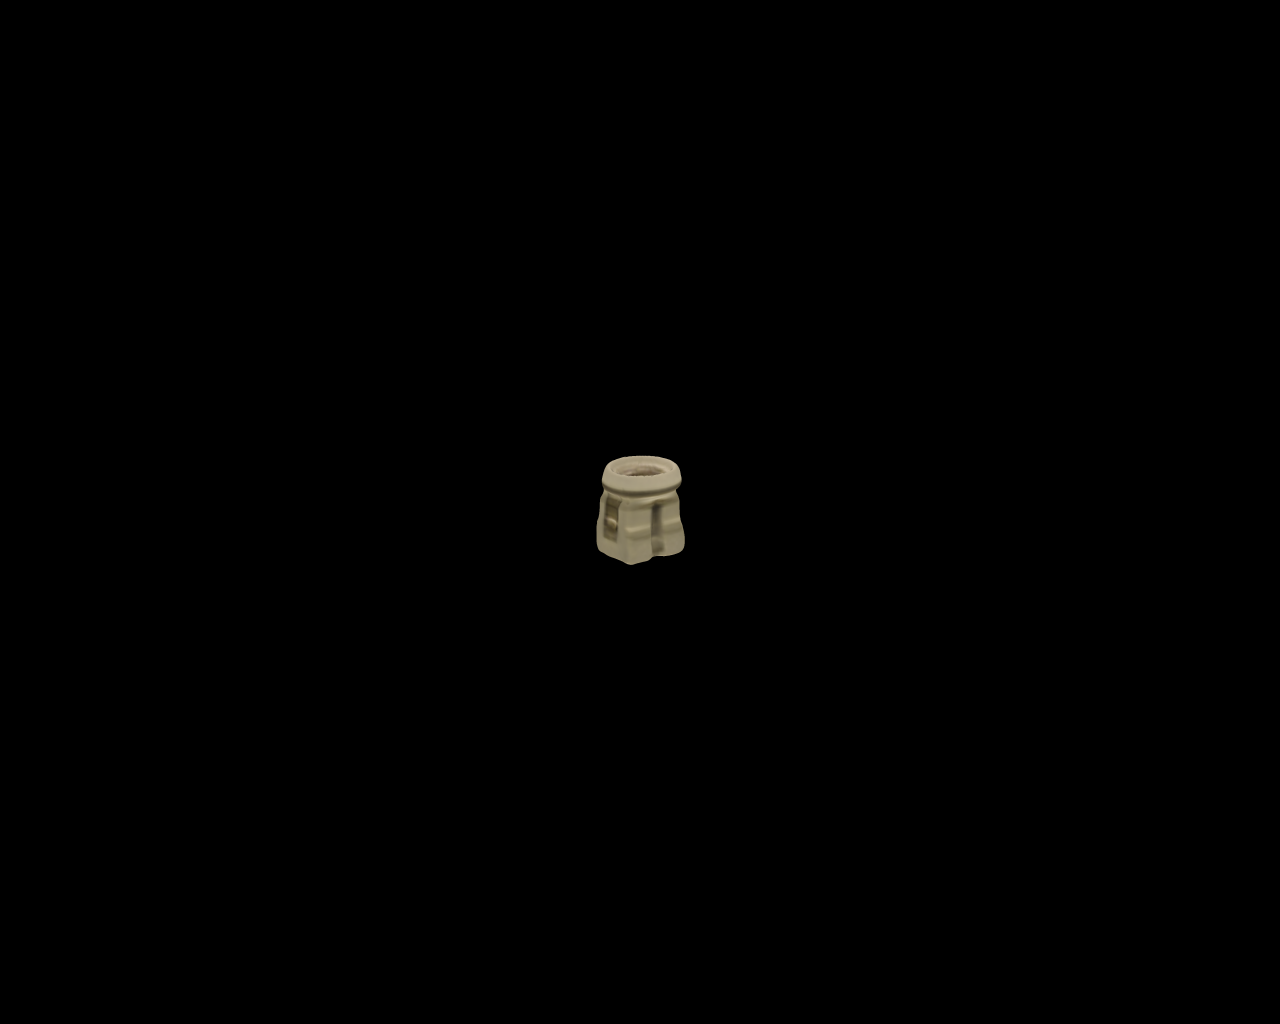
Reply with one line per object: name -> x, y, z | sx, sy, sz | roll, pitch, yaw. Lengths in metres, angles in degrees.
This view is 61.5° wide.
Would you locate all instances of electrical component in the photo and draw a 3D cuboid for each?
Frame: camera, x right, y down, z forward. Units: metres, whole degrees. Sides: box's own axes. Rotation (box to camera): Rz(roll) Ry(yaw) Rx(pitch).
electrical component -> 0.001, -0.003, 0.650 | 0.066, 0.055, 0.048 | -14, 22, -36
